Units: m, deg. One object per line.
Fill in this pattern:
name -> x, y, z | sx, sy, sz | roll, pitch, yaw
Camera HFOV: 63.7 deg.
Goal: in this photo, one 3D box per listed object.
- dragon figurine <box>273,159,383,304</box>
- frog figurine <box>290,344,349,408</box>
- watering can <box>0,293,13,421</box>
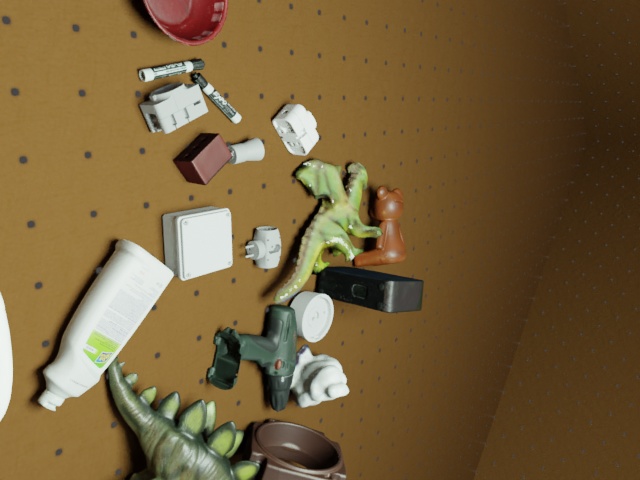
dragon figurine -> 0.003, -0.057, 1.142 | 0.416, 0.121, 0.241 | -34, 106, -44
frog figurine -> 0.006, 0.319, 1.146 | 0.139, 0.160, 0.121 | -25, 118, -46
watering can -> -0.416, 0.156, 0.547 | 0.104, 0.224, 0.345 | -16, 111, -67
